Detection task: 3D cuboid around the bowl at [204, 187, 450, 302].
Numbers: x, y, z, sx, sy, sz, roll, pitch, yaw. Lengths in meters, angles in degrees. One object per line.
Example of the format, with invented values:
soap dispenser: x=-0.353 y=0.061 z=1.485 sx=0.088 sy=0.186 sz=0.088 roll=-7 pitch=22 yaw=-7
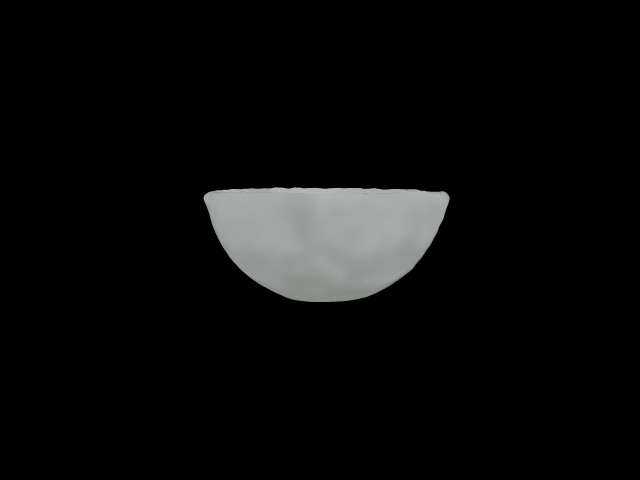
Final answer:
bowl: x=0.004 y=0.001 z=0.400 sx=0.167 sy=0.075 sz=0.167 roll=0 pitch=7 yaw=0
